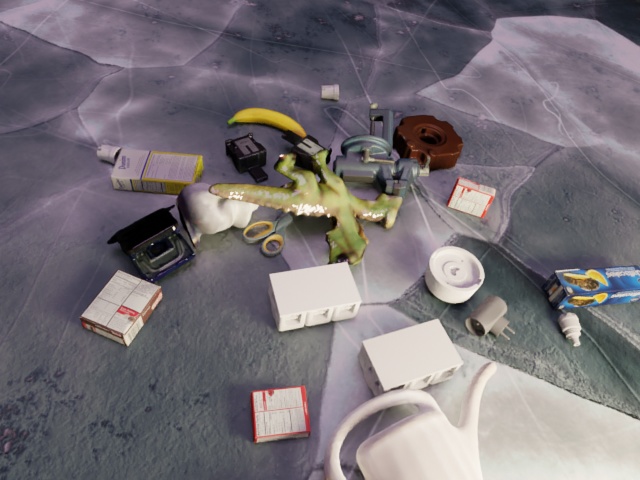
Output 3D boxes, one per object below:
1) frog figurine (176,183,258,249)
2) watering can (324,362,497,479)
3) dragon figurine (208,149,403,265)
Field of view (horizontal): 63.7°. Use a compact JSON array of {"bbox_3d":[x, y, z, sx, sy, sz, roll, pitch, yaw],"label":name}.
[{"bbox_3d":[-0.198,-0.066,1.026,0.160,0.121,0.138,-23,19,-18],"label":"frog figurine"},{"bbox_3d":[0.179,0.318,0.765,0.349,0.229,0.101,-15,-35,-22],"label":"watering can"},{"bbox_3d":[0.003,-0.052,1.033,0.414,0.246,0.119,-17,-29,-36],"label":"dragon figurine"}]
